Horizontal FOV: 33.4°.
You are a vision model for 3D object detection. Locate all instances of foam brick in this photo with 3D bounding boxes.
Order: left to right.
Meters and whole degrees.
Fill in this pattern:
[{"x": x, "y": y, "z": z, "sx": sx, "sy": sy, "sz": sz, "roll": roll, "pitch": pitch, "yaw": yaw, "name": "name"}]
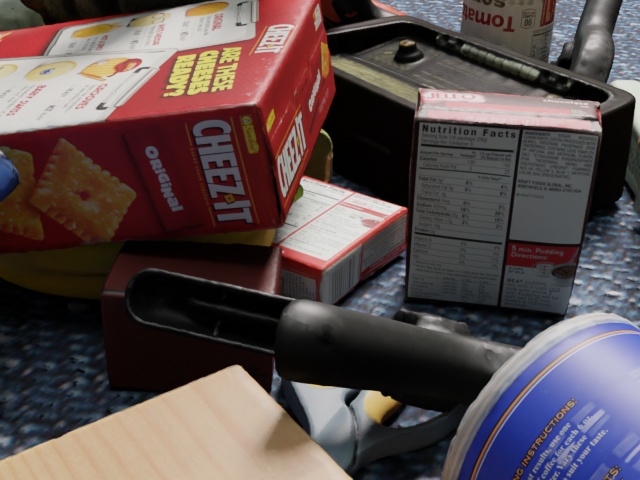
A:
[{"x": -0.058, "y": 0.035, "z": 0.499, "sx": 0.078, "sy": 0.053, "sz": 0.051, "roll": 3, "pitch": 29, "yaw": 0, "name": "foam brick"}]

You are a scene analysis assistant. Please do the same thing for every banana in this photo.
[{"x": -0.108, "y": 0.004, "z": 0.557, "sx": 0.198, "sy": 0.037, "sz": 0.069, "roll": -3, "pitch": 29, "yaw": 11, "name": "banana"}]

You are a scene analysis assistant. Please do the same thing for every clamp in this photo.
[{"x": 0.040, "y": 0.046, "z": 0.408, "sx": 0.209, "sy": 0.036, "sz": 0.165, "roll": 14, "pitch": -3, "yaw": -19, "name": "clamp"}, {"x": 0.193, "y": -0.136, "z": 0.769, "sx": 0.039, "sy": 0.120, "sz": 0.171, "roll": 14, "pitch": 34, "yaw": 3, "name": "clamp"}]

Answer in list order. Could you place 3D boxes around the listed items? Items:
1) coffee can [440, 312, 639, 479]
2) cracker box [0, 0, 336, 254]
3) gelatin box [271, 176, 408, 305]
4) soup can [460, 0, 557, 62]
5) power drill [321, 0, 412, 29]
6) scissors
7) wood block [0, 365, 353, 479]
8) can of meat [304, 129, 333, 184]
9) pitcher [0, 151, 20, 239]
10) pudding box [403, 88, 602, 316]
[{"x": 0.121, "y": 0.100, "z": 0.338, "sx": 0.102, "sy": 0.103, "sz": 0.140, "roll": -17, "pitch": 34, "yaw": -30, "name": "coffee can"}, {"x": -0.110, "y": -0.061, "z": 0.554, "sx": 0.214, "sy": 0.072, "sz": 0.164, "roll": -4, "pitch": 30, "yaw": 14, "name": "cracker box"}, {"x": -0.004, "y": 0.001, "z": 0.589, "sx": 0.073, "sy": 0.030, "sz": 0.089, "roll": 18, "pitch": 33, "yaw": 30, "name": "gelatin box"}, {"x": 0.136, "y": -0.145, "z": 0.789, "sx": 0.068, "sy": 0.102, "sz": 0.068, "roll": 2, "pitch": 29, "yaw": -1, "name": "soup can"}, {"x": -0.011, "y": -0.199, "z": 0.831, "sx": 0.185, "sy": 0.057, "sz": 0.187, "roll": 24, "pitch": 0, "yaw": 24, "name": "power drill"}, {"x": -0.011, "y": 0.086, "z": 0.444, "sx": 0.096, "sy": 0.016, "sz": 0.201, "roll": 26, "pitch": 36, "yaw": 33, "name": "scissors"}, {"x": -0.002, "y": 0.134, "z": 0.268, "sx": 0.090, "sy": 0.090, "sz": 0.206, "roll": -20, "pitch": 39, "yaw": -29, "name": "wood block"}, {"x": -0.054, "y": -0.053, "z": 0.656, "sx": 0.101, "sy": 0.057, "sz": 0.084, "roll": -19, "pitch": 37, "yaw": -34, "name": "can of meat"}, {"x": -0.192, "y": 0.059, "z": 0.386, "sx": 0.144, "sy": 0.149, "sz": 0.243, "roll": 14, "pitch": 26, "yaw": -24, "name": "pitcher"}, {"x": 0.090, "y": -0.018, "z": 0.541, "sx": 0.090, "sy": 0.113, "sz": 0.039, "roll": 6, "pitch": 33, "yaw": 8, "name": "pudding box"}]
